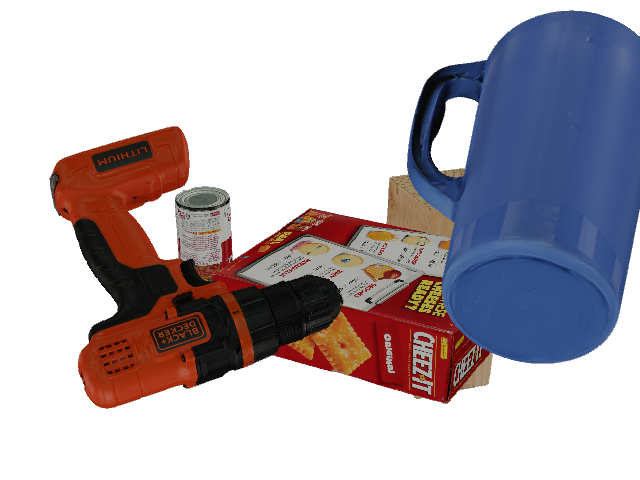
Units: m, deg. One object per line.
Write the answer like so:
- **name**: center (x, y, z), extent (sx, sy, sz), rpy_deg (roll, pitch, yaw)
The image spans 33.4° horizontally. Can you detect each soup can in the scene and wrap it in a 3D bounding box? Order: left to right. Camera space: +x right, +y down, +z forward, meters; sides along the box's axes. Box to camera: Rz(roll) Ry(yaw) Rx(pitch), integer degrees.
- **soup can**: center (-0.142, -0.007, 1.304), extent (0.068, 0.102, 0.068), rpy_deg (0, 26, 0)

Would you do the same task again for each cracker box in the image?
- **cracker box**: center (0.042, 0.048, 0.893), extent (0.214, 0.072, 0.163), rpy_deg (13, 27, 27)

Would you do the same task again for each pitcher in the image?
- **pitcher**: center (0.146, -0.040, 0.726), extent (0.149, 0.242, 0.145), rpy_deg (-26, -61, 38)

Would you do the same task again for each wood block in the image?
- **wood block**: center (0.121, 0.042, 1.071), extent (0.090, 0.206, 0.091), rpy_deg (-8, 27, -21)

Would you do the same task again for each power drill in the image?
- **power drill**: center (-0.098, 0.010, 0.747), extent (0.184, 0.188, 0.057), rpy_deg (-17, -29, -18)
